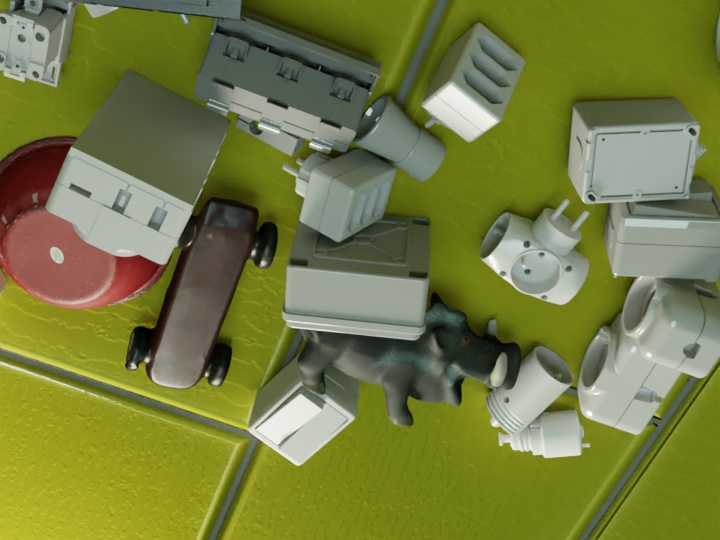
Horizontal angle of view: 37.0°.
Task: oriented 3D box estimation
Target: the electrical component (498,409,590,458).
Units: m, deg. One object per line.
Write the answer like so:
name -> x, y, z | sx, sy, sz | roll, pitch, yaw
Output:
electrical component -> 0.163, 0.147, 0.956 | 0.078, 0.040, 0.040 | -6, 120, 9

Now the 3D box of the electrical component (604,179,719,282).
electrical component -> 0.242, -0.033, 0.828 | 0.096, 0.061, 0.061 | 2, 121, 3

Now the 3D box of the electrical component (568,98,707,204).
electrical component -> 0.207, -0.091, 0.801 | 0.096, 0.061, 0.061 | -3, 121, -3

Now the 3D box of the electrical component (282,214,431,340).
electrical component -> 0.000, 0.000, 0.842 | 0.109, 0.108, 0.056 | 6, 119, 1

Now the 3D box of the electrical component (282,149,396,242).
electrical component -> -0.024, -0.067, 0.833 | 0.077, 0.066, 0.047 | 30, 123, 21

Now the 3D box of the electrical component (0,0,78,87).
electrical component -> -0.239, -0.171, 0.784 | 0.042, 0.063, 0.081 | 17, 121, -4

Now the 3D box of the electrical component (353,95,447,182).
electrical component -> 0.033, -0.097, 0.820 | 0.065, 0.044, 0.044 | 33, 118, -20

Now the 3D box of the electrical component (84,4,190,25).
electrical component -> -0.131, -0.209, 0.759 | 0.138, 0.052, 0.073 | -21, 117, 16

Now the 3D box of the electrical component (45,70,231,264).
electrical component -> -0.159, -0.075, 0.785 | 0.089, 0.150, 0.061 | 26, 118, -11

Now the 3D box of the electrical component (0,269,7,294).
electrical component -> -0.340, 0.007, 0.901 | 0.061, 0.061, 0.096 | -5, 120, 8

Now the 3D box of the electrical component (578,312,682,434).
electrical component -> 0.225, 0.085, 0.905 | 0.059, 0.053, 0.095 | 19, 121, -7

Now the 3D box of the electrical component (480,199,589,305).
electrical component -> 0.149, -0.022, 0.853 | 0.077, 0.044, 0.079 | 29, 119, -12

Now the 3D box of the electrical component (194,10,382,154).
electrical component -> -0.054, -0.136, 0.783 | 0.121, 0.063, 0.078 | 20, 160, -7

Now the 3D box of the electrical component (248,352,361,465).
electrical component -> -0.053, 0.125, 0.949 | 0.062, 0.061, 0.096 | 38, 116, -17

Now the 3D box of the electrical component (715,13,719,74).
electrical component -> 0.285, -0.143, 0.706 | 0.062, 0.150, 0.089 | 4, 121, 1

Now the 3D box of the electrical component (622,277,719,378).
electrical component -> 0.247, 0.034, 0.849 | 0.059, 0.095, 0.053 | 19, 121, -7

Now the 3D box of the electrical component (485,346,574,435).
electrical component -> 0.142, 0.108, 0.933 | 0.043, 0.043, 0.081 | 33, 118, -14

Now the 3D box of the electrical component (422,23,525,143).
electrical component -> 0.073, -0.128, 0.788 | 0.047, 0.065, 0.077 | 35, 146, -16
